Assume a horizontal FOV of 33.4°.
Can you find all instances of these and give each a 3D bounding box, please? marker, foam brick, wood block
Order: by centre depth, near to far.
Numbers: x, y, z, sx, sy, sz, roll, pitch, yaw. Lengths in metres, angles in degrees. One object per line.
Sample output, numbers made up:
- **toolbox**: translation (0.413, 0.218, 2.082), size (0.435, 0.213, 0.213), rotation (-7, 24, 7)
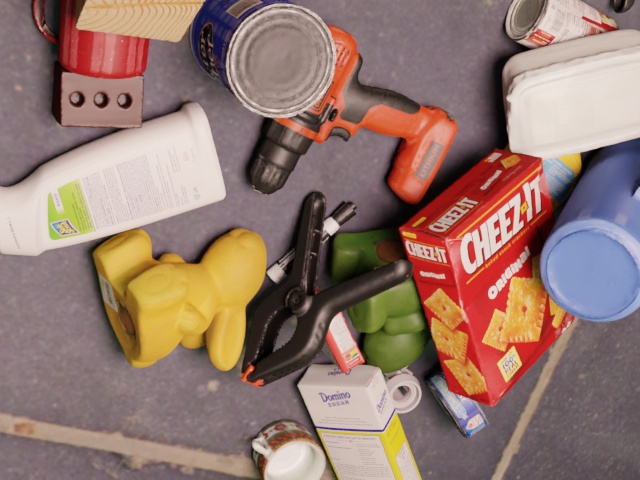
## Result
- **wood block**: translation (-0.151, -0.283, 0.890), size (0.090, 0.090, 0.206), rotation (4, 74, -23)
- **foam brick**: translation (-0.210, -0.137, 1.005), size (0.078, 0.051, 0.053), rotation (-1, 111, -20)
- **marker**: translation (-0.008, 0.001, 1.155), size (0.121, 0.020, 0.020), rotation (-42, 119, -1)

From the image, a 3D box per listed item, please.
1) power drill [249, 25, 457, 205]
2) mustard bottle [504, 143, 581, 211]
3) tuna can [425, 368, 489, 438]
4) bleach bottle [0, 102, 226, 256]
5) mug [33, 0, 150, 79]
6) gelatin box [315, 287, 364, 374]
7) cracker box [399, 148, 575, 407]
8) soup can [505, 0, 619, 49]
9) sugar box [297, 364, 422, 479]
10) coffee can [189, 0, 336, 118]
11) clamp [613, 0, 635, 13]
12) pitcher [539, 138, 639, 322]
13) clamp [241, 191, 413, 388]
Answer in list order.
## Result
- **power drill**: translation (0.036, -0.105, 1.106), size (0.187, 0.057, 0.184), rotation (23, 101, -27)
- **mustard bottle**: translation (0.236, -0.067, 1.196), size (0.096, 0.058, 0.192), rotation (33, 97, -26)
- **tuna can**: translation (0.161, 0.190, 1.256), size (0.033, 0.086, 0.086), rotation (-34, 118, -3)
- **bleach bottle**: translation (-0.223, -0.051, 1.029), size (0.250, 0.068, 0.102), rotation (-17, 115, -11)
- **mug**: translation (-0.206, -0.198, 0.969), size (0.117, 0.093, 0.081), rotation (13, 114, 8)
- **gelatin box**: translation (0.007, 0.093, 1.157), size (0.030, 0.089, 0.073), rotation (-30, 118, -11)
- **cracker box**: translation (0.182, 0.039, 1.112), size (0.164, 0.072, 0.213), rotation (-38, 125, -31)
- **soup can**: translation (0.257, -0.225, 1.136), size (0.102, 0.069, 0.068), rotation (19, 103, -26)
- **sugar box**: translation (0.047, 0.222, 1.224), size (0.048, 0.093, 0.176), rotation (-50, 130, -48)
- **coffee can**: translation (-0.056, -0.180, 0.994), size (0.102, 0.140, 0.103), rotation (-7, 113, -18)
- **clamp**: translation (0.339, -0.332, 1.140), size (0.171, 0.039, 0.120), rotation (-43, 120, 0)
- **pitcher**: translation (0.314, -0.020, 1.099), size (0.145, 0.242, 0.149), rotation (-7, 108, 30)
- **clamp**: translation (-0.005, 0.066, 1.088), size (0.036, 0.165, 0.210), rotation (32, 89, -46)
